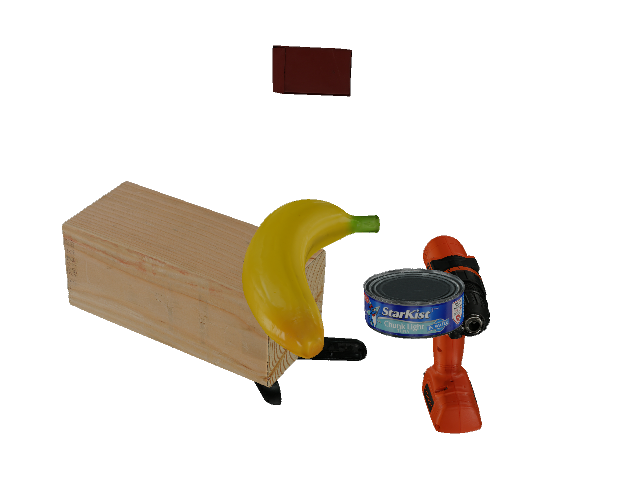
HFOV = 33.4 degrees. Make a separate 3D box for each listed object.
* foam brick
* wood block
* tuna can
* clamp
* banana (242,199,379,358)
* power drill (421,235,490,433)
[{"bbox_3d":[-0.010,-0.185,1.166,0.078,0.051,0.053,0,11,-16],"label":"foam brick"},{"bbox_3d":[-0.108,0.033,0.908,0.206,0.090,0.090,19,36,23],"label":"wood block"},{"bbox_3d":[0.079,0.053,0.907,0.086,0.034,0.086,-2,17,0],"label":"tuna can"},{"bbox_3d":[-0.075,0.128,1.226,0.210,0.036,0.164,13,21,30],"label":"clamp"},{"bbox_3d":[-0.013,0.012,0.649,0.070,0.037,0.197,4,24,12],"label":"banana"},{"bbox_3d":[0.145,0.108,1.137,0.057,0.188,0.184,-1,24,-2],"label":"power drill"}]
